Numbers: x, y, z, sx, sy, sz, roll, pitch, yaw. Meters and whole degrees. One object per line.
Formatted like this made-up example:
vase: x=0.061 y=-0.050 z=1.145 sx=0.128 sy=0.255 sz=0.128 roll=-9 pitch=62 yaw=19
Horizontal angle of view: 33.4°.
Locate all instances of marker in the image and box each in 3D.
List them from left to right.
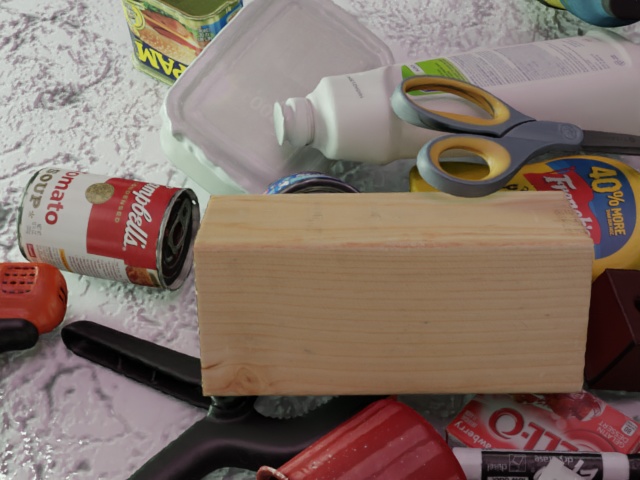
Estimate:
marker: x=0.132 y=0.122 z=0.573 sx=0.121 sy=0.020 sz=0.020 roll=0 pitch=53 yaw=4

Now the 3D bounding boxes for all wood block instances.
wood block: x=0.039 y=0.028 z=0.601 sx=0.206 sy=0.091 sz=0.090 roll=-1 pitch=22 yaw=2

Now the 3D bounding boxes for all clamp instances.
clamp: x=-0.060 y=0.094 z=0.636 sx=0.210 sy=0.036 sz=0.164 roll=-13 pitch=47 yaw=-9

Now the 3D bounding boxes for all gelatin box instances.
gelatin box: x=0.128 y=0.114 z=0.610 sx=0.089 sy=0.030 sz=0.073 roll=34 pitch=63 yaw=26

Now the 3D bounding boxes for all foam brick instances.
foam brick: x=0.192 y=0.054 z=0.621 sx=0.078 sy=0.051 sz=0.053 roll=5 pitch=51 yaw=-23

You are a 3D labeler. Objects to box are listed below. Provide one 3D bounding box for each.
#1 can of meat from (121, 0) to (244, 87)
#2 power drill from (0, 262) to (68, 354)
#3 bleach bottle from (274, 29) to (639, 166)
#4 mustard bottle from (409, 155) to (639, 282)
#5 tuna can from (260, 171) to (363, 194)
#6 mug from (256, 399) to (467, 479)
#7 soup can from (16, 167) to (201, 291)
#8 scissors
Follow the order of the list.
can of meat: x=-0.100 y=-0.161 z=0.801 sx=0.102 sy=0.084 sz=0.057 roll=30 pitch=60 yaw=23
power drill: x=-0.256 y=0.089 z=0.643 sx=0.184 sy=0.057 sz=0.187 roll=-1 pitch=53 yaw=3
bleach bottle: x=0.092 y=-0.091 z=0.704 sx=0.250 sy=0.068 sz=0.103 roll=-7 pitch=27 yaw=-13
mustard bottle: x=0.155 y=-0.009 z=0.684 sx=0.191 sy=0.058 sz=0.096 roll=-3 pitch=53 yaw=2
tuna can: x=-0.004 y=0.001 z=0.671 sx=0.086 sy=0.086 sz=0.034 roll=-19 pitch=13 yaw=-10
mug: x=0.032 y=0.148 z=0.565 sx=0.081 sy=0.093 sz=0.117 roll=-31 pitch=87 yaw=-24
soup can: x=-0.138 y=-0.008 z=0.700 sx=0.102 sy=0.068 sz=0.068 roll=10 pitch=55 yaw=13
scissors: x=0.137 y=-0.048 z=0.629 sx=0.201 sy=0.016 sz=0.096 roll=16 pitch=50 yaw=-6
